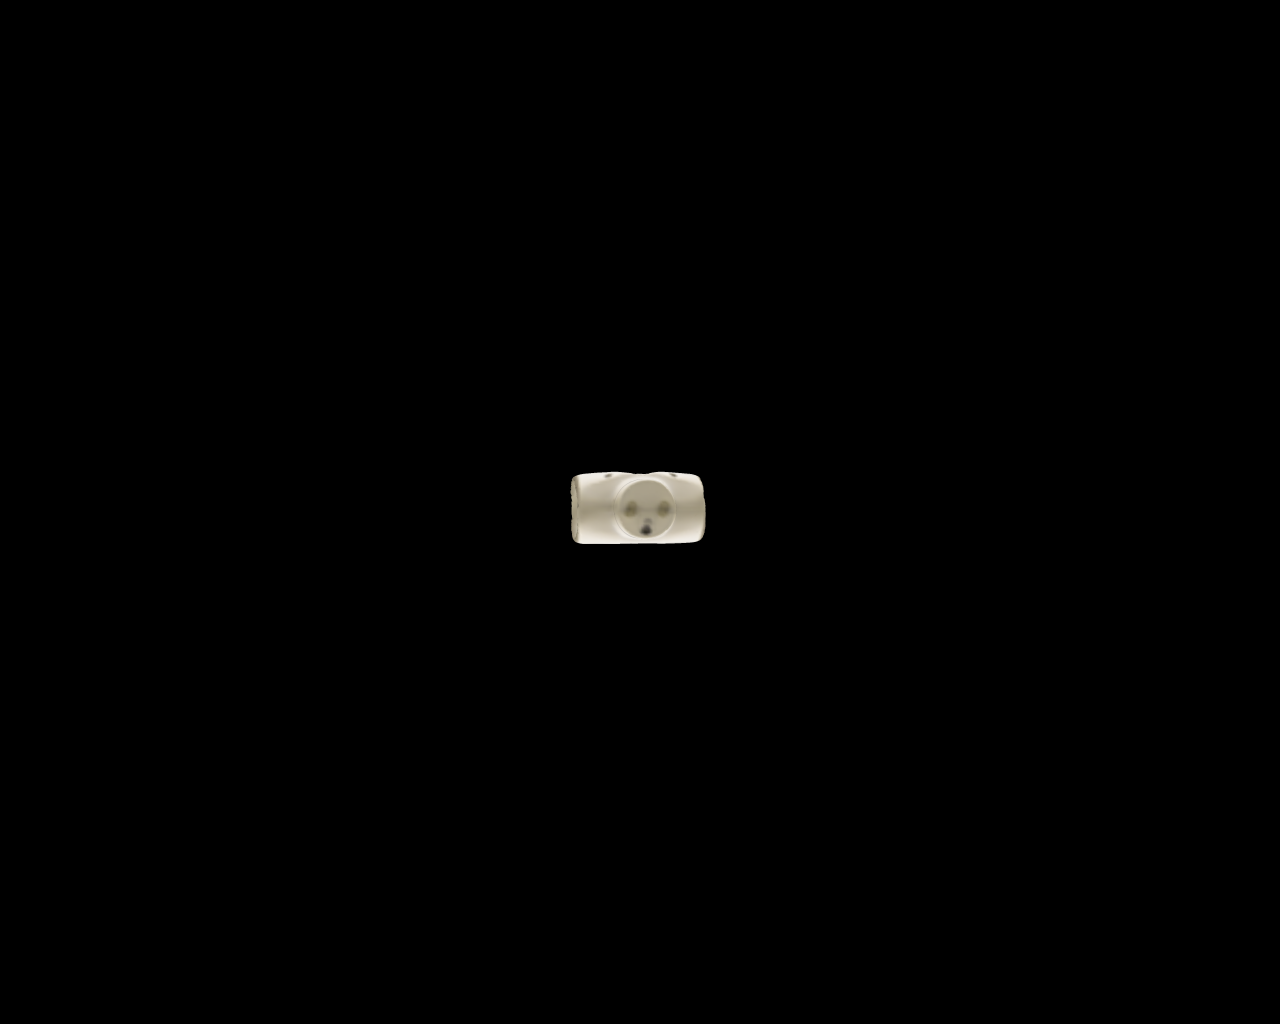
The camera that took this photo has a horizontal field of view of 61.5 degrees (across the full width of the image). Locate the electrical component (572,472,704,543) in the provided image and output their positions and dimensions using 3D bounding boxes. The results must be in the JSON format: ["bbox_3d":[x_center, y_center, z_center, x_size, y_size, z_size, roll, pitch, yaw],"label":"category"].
[{"bbox_3d":[0.001,-0.003,0.650,0.077,0.043,0.079,0,0,-9],"label":"electrical component"}]
